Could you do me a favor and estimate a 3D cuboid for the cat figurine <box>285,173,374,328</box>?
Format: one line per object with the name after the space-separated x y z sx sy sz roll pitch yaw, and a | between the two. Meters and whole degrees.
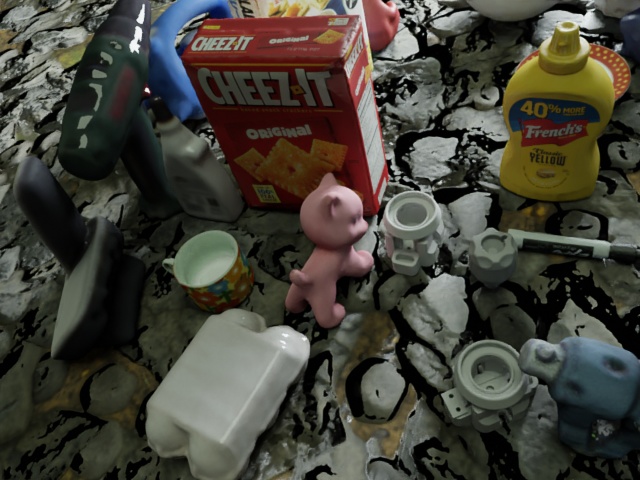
0.005 0.002 0.557 0.067 0.118 0.128 15 58 25 | cat figurine

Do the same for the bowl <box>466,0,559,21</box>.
0.270 -0.354 0.792 0.167 0.075 0.167 -7 51 10 | bowl

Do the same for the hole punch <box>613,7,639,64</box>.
0.415 -0.256 0.666 0.109 0.091 0.101 -26 51 -6 | hole punch

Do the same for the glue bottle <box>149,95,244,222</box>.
-0.144 -0.088 0.632 0.078 0.173 0.037 11 56 22 | glue bottle

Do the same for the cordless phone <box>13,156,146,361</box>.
-0.258 0.021 0.569 0.094 0.185 0.147 -15 51 4 | cordless phone

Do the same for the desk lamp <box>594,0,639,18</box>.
0.394 -0.377 0.686 0.117 0.214 0.203 29 65 32 | desk lamp

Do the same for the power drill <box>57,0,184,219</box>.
-0.210 -0.137 0.664 0.075 0.209 0.229 -1 53 15 | power drill

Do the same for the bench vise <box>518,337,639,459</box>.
0.239 0.094 0.356 0.207 0.220 0.121 -7 52 10 | bench vise

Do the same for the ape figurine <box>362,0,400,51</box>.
0.071 -0.322 0.809 0.077 0.092 0.076 -3 52 13 | ape figurine

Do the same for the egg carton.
-0.080 0.134 0.509 0.107 0.069 0.150 18 59 26 | egg carton

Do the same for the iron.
-0.170 -0.286 0.813 0.118 0.142 0.259 19 60 27 | iron
